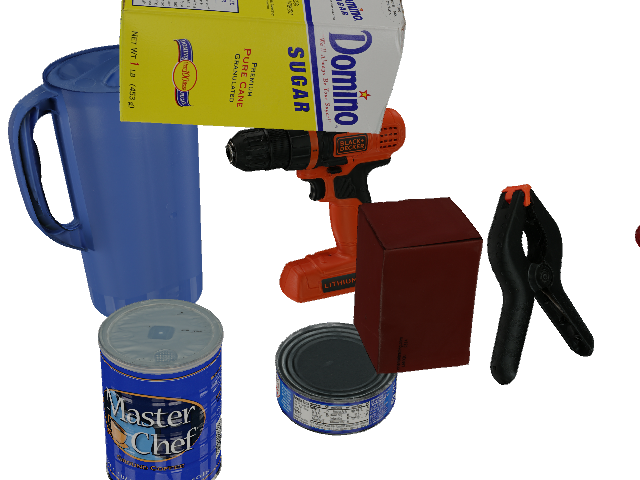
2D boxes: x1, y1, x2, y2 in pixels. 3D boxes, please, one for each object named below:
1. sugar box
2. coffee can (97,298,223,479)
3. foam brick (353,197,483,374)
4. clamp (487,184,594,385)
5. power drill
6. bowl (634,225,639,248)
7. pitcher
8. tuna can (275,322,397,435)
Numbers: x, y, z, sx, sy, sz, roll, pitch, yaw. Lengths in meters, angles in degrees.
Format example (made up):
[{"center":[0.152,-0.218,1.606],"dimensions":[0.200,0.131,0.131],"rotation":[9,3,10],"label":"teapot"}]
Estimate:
[{"center":[-0.040,-0.117,0.687],"dimensions":[0.176,0.048,0.093],"rotation":[3,-41,-8],"label":"sugar box"},{"center":[-0.135,0.135,0.911],"dimensions":[0.103,0.140,0.103],"rotation":[2,29,-1],"label":"coffee can"},{"center":[0.049,0.023,0.557],"dimensions":[0.053,0.078,0.051],"rotation":[-4,31,-11],"label":"foam brick"},{"center":[0.178,0.040,0.932],"dimensions":[0.120,0.171,0.039],"rotation":[-23,7,-40],"label":"clamp"},{"center":[-0.003,-0.035,1.056],"dimensions":[0.184,0.188,0.057],"rotation":[-10,28,-21],"label":"power drill"},{"center":[0.419,0.025,1.147],"dimensions":[0.162,0.055,0.162],"rotation":[-1,25,0],"label":"bowl"},{"center":[-0.180,-0.047,0.974],"dimensions":[0.149,0.243,0.145],"rotation":[2,27,8],"label":"pitcher"},{"center":[0.011,0.096,0.744],"dimensions":[0.086,0.034,0.086],"rotation":[1,32,-1],"label":"tuna can"}]
